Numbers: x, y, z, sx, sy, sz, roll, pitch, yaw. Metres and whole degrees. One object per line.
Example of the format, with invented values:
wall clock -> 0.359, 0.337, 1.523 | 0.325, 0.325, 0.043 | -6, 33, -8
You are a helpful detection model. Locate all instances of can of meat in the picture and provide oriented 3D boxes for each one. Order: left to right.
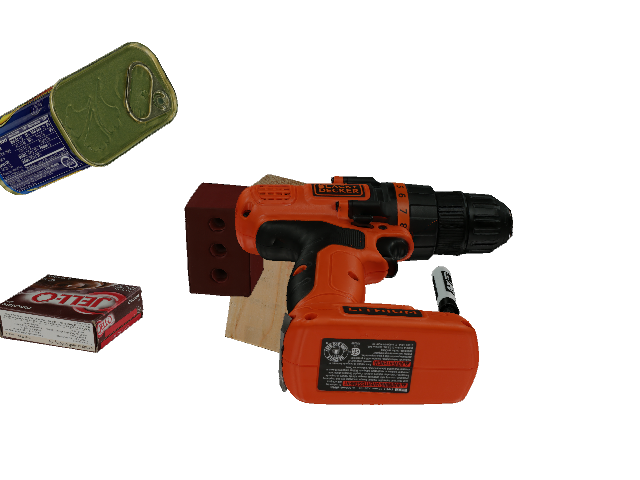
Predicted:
can of meat -> -0.156, -0.077, 0.684 | 0.084, 0.057, 0.102 | -17, 19, 38

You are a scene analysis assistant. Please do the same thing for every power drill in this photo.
power drill -> 0.041, 0.022, 0.644 | 0.184, 0.057, 0.187 | -1, 29, -4

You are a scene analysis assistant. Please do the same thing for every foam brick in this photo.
foam brick -> -0.077, -0.001, 0.864 | 0.053, 0.078, 0.051 | 3, 23, 10

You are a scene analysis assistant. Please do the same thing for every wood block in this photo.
wood block -> -0.057, 0.029, 1.400 | 0.090, 0.206, 0.090 | 15, 22, 12

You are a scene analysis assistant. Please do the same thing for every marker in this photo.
marker -> 0.118, 0.050, 1.011 | 0.020, 0.020, 0.121 | 0, 16, 3

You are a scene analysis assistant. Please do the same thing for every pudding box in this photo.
pudding box -> -0.244, 0.070, 1.046 | 0.114, 0.039, 0.090 | 4, 19, 20
